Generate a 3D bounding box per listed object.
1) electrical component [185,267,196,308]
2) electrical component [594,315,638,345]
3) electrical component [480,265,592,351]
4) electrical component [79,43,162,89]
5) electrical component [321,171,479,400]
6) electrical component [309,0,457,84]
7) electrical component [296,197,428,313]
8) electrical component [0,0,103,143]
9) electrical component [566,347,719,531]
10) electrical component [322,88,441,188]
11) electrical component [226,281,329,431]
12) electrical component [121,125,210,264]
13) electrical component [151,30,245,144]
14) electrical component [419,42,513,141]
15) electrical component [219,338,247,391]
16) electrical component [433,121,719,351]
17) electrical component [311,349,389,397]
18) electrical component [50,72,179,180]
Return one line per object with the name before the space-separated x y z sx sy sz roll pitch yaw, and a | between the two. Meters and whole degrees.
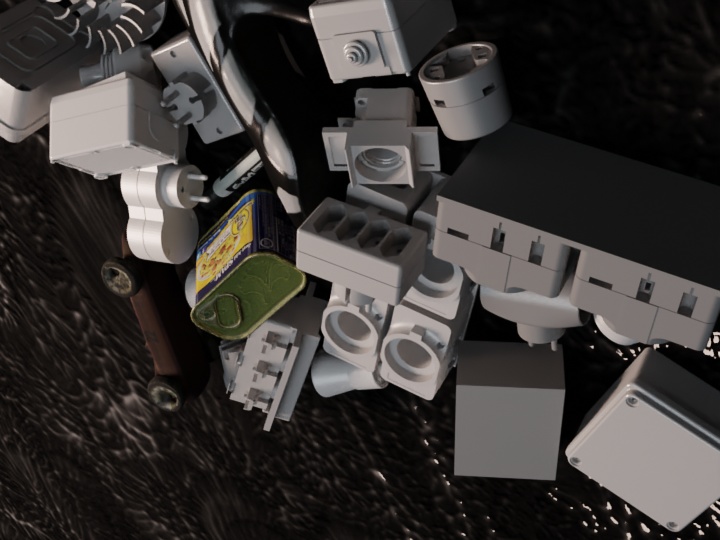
electrical component | -0.124 0.017 0.976 0.055 0.045 0.045 -2 123 34
electrical component | 0.199 0.022 0.768 0.045 0.045 0.055 37 137 2
electrical component | 0.136 0.029 0.815 0.077 0.043 0.079 9 129 28
electrical component | -0.193 -0.158 0.864 0.062 0.043 0.043 -8 127 -2
electrical component | 0.035 0.010 0.854 0.105 0.060 0.186 24 135 15
electrical component | 0.012 -0.165 0.699 0.062 0.096 0.061 1 125 33
electrical component | 0.000 0.000 0.789 0.083 0.047 0.075 21 134 18
electrical component | -0.270 -0.164 0.875 0.078 0.113 0.057 34 133 5
electrical component | 0.233 0.132 0.827 0.109 0.056 0.108 33 136 6
electrical component | 0.017 -0.096 0.768 0.081 0.063 0.042 1 146 8
electrical component | -0.076 0.074 0.961 0.063 0.078 0.121 17 134 -4
electrical component | -0.157 -0.071 0.903 0.074 0.052 0.138 8 113 28
electrical component | -0.126 -0.136 0.829 0.047 0.075 0.083 -12 118 39
electrical component | 0.073 -0.120 0.728 0.055 0.055 0.047 0 128 34
electrical component | -0.114 0.089 1.035 0.040 0.040 0.046 7 123 29
electrical component | 0.154 -0.024 0.715 0.186 0.105 0.060 20 134 18
electrical component | -0.005 0.090 0.962 0.065 0.044 0.044 -8 120 32
electrical component | -0.197 -0.111 0.841 0.096 0.062 0.061 -8 78 25
